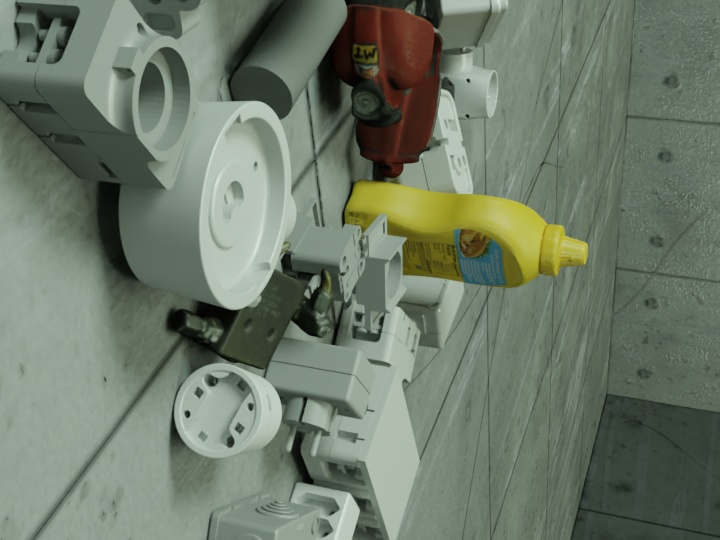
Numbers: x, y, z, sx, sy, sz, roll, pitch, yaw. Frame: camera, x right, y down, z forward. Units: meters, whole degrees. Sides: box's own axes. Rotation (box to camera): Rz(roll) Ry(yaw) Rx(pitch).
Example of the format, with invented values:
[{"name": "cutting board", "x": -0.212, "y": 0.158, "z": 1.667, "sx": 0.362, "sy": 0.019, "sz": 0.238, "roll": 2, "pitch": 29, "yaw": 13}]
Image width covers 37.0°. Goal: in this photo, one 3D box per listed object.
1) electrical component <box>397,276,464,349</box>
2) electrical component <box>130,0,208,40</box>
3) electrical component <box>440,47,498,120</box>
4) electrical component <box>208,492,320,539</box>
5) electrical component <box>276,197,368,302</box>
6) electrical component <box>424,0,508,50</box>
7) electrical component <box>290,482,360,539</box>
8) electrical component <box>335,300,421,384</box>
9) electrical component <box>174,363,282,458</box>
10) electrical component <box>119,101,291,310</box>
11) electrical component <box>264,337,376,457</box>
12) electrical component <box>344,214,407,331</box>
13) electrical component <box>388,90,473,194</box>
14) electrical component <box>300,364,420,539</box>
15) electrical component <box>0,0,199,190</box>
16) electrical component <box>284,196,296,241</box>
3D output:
[{"name": "electrical component", "x": 0.056, "y": 0.032, "z": 1.012, "sx": 0.096, "sy": 0.062, "sz": 0.061, "roll": -64, "pitch": 155, "yaw": -43}, {"name": "electrical component", "x": -0.087, "y": -0.158, "z": 0.513, "sx": 0.057, "sy": 0.058, "sz": 0.078, "roll": -54, "pitch": 147, "yaw": -49}, {"name": "electrical component", "x": 0.084, "y": -0.180, "z": 0.980, "sx": 0.043, "sy": 0.077, "sz": 0.079, "roll": -51, "pitch": 144, "yaw": -58}, {"name": "electrical component", "x": -0.068, "y": 0.206, "z": 0.739, "sx": 0.100, "sy": 0.048, "sz": 0.099, "roll": 8, "pitch": 90, "yaw": -72}, {"name": "electrical component", "x": -0.032, "y": -0.008, "z": 0.732, "sx": 0.081, "sy": 0.064, "sz": 0.042, "roll": -63, "pitch": 155, "yaw": -44}, {"name": "electrical component", "x": 0.084, "y": -0.251, "z": 0.904, "sx": 0.108, "sy": 0.056, "sz": 0.108, "roll": 106, "pitch": -22, "yaw": -86}, {"name": "electrical component", "x": -0.033, "y": 0.223, "z": 0.852, "sx": 0.075, "sy": 0.047, "sz": 0.083, "roll": 69, "pitch": 34, "yaw": -55}, {"name": "electrical component", "x": 0.015, "y": 0.066, "z": 0.921, "sx": 0.089, "sy": 0.050, "sz": 0.055, "roll": 49, "pitch": 51, "yaw": -67}, {"name": "electrical component", "x": -0.078, "y": 0.086, "z": 0.650, "sx": 0.047, "sy": 0.055, "sz": 0.055, "roll": 34, "pitch": 65, "yaw": -74}, {"name": "electrical component", "x": -0.085, "y": -0.037, "z": 0.564, "sx": 0.108, "sy": 0.060, "sz": 0.108, "roll": 8, "pitch": 90, "yaw": -72}, {"name": "electrical component", "x": -0.033, "y": 0.094, "z": 0.766, "sx": 0.047, "sy": 0.066, "sz": 0.076, "roll": 59, "pitch": 43, "yaw": -62}, {"name": "electrical component", "x": 0.000, "y": 0.000, "z": 0.828, "sx": 0.042, "sy": 0.064, "sz": 0.081, "roll": -52, "pitch": 145, "yaw": -58}, {"name": "electrical component", "x": 0.055, "y": -0.103, "z": 0.930, "sx": 0.054, "sy": 0.059, "sz": 0.095, "roll": -9, "pitch": 87, "yaw": -67}, {"name": "electrical component", "x": 0.000, "y": 0.153, "z": 0.895, "sx": 0.150, "sy": 0.062, "sz": 0.089, "roll": 76, "pitch": 28, "yaw": -49}, {"name": "electrical component", "x": -0.111, "y": -0.078, "z": 0.477, "sx": 0.089, "sy": 0.056, "sz": 0.050, "roll": 59, "pitch": 43, "yaw": -62}, {"name": "electrical component", "x": -0.059, "y": -0.035, "z": 0.669, "sx": 0.062, "sy": 0.043, "sz": 0.043, "roll": 2, "pitch": 96, "yaw": -72}]
